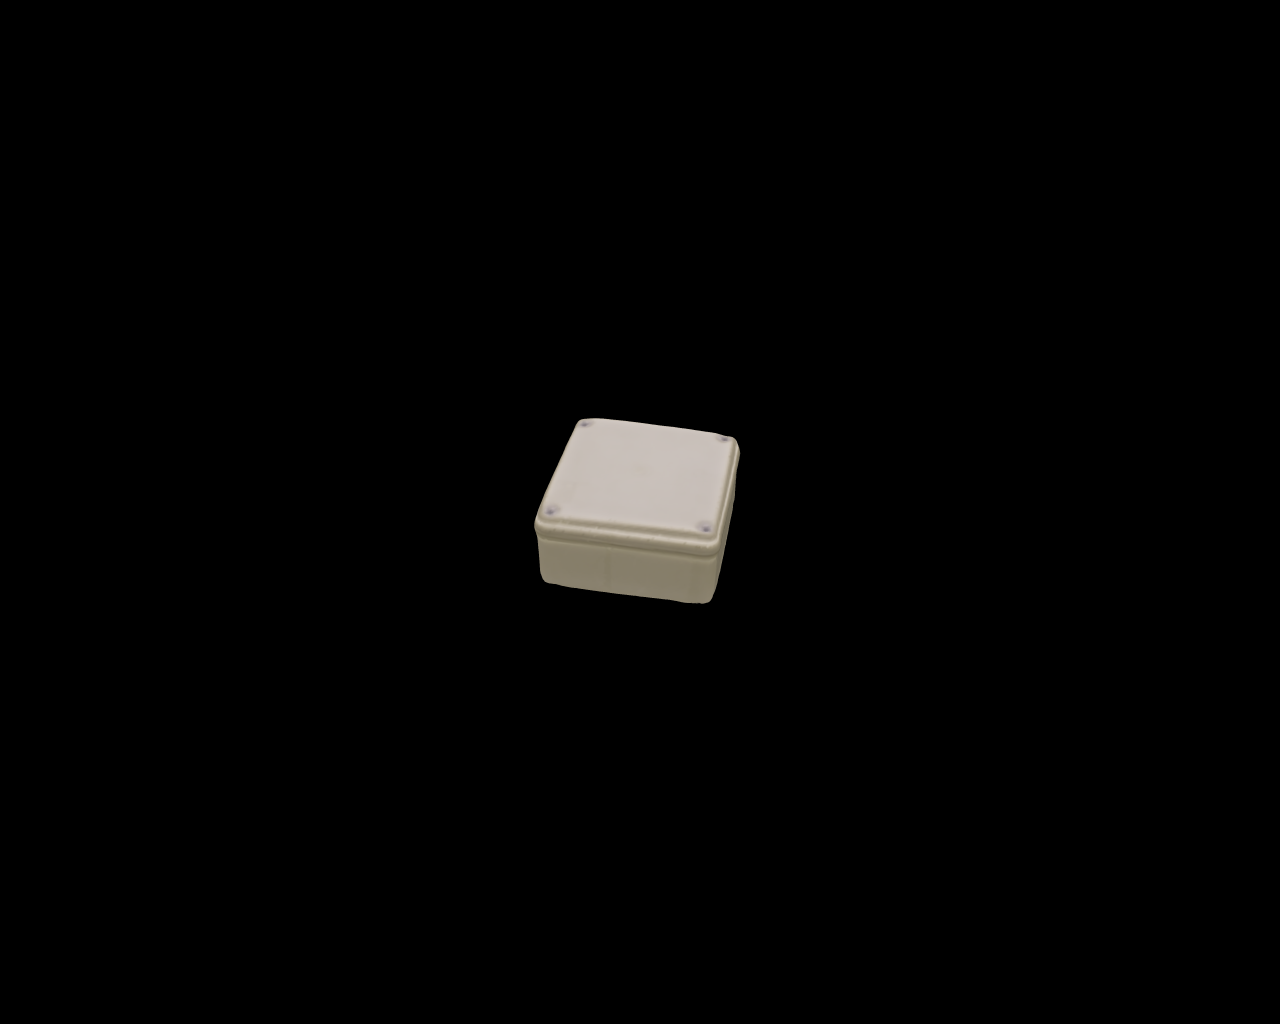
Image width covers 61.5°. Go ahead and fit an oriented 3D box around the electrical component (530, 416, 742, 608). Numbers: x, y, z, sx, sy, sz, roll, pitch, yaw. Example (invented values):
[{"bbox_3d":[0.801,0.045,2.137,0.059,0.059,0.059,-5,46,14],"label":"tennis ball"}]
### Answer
[{"bbox_3d":[0.001,-0.003,0.650,0.109,0.056,0.109,7,40,9],"label":"electrical component"}]
